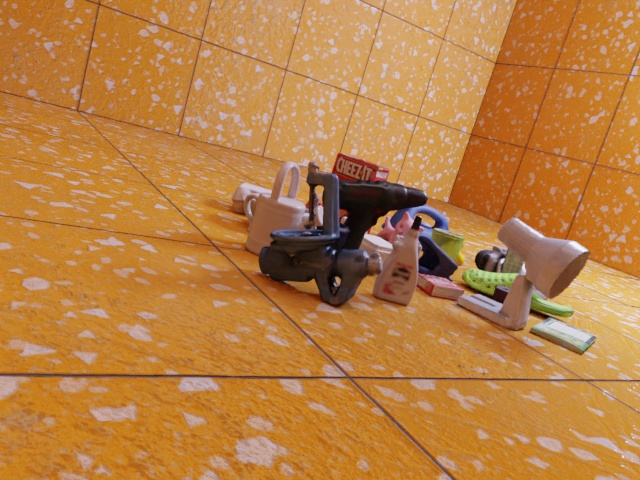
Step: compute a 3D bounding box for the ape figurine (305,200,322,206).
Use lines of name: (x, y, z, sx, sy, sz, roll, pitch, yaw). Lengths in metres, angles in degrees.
ape figurine: (-0.023, -0.071, 1.543, 0.076, 0.092, 0.078, 21, 12, 19)

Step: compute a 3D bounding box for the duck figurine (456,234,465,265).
duck figurine: (0.410, 0.024, 1.735, 0.077, 0.086, 0.104, 17, 11, 1)

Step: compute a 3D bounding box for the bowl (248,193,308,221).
bowl: (-0.104, -0.055, 1.386, 0.167, 0.075, 0.167, 16, 11, -3)

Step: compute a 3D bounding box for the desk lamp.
desk lamp: (0.416, 0.074, 1.175, 0.202, 0.213, 0.118, 26, 14, 38)

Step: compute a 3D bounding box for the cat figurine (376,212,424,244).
cat figurine: (0.226, -0.027, 1.628, 0.067, 0.118, 0.127, 5, 16, -45)

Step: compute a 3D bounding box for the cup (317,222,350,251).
cup: (0.011, 0.004, 1.220, 0.091, 0.095, 0.118, 19, 12, 12)

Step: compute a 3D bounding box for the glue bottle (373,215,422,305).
glue bottle: (0.160, 0.035, 1.091, 0.078, 0.173, 0.037, 14, 12, -13)

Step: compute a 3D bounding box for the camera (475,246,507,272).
camera: (0.515, 0.068, 1.642, 0.143, 0.101, 0.136, 14, 12, -12)

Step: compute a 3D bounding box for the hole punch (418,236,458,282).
hole punch: (0.292, 0.045, 1.446, 0.101, 0.091, 0.108, 13, 12, -20)

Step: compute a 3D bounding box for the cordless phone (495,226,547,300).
cordless phone: (0.545, 0.061, 1.499, 0.147, 0.185, 0.094, 17, 11, 1)

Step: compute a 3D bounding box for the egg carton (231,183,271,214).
egg carton: (-0.180, -0.107, 1.539, 0.107, 0.069, 0.150, 16, 11, -4)

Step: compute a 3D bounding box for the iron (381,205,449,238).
iron: (0.331, -0.045, 1.808, 0.259, 0.141, 0.118, 11, 13, -28)

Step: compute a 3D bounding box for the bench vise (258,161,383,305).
bench vise: (0.014, -0.014, 0.990, 0.207, 0.220, 0.121, 16, 11, -4)

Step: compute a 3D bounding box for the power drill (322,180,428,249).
power drill: (0.104, -0.035, 1.255, 0.230, 0.208, 0.075, 14, 12, -14)

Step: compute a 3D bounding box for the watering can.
watering can: (-0.072, -0.062, 1.161, 0.173, 0.194, 0.101, 17, 11, -1)
